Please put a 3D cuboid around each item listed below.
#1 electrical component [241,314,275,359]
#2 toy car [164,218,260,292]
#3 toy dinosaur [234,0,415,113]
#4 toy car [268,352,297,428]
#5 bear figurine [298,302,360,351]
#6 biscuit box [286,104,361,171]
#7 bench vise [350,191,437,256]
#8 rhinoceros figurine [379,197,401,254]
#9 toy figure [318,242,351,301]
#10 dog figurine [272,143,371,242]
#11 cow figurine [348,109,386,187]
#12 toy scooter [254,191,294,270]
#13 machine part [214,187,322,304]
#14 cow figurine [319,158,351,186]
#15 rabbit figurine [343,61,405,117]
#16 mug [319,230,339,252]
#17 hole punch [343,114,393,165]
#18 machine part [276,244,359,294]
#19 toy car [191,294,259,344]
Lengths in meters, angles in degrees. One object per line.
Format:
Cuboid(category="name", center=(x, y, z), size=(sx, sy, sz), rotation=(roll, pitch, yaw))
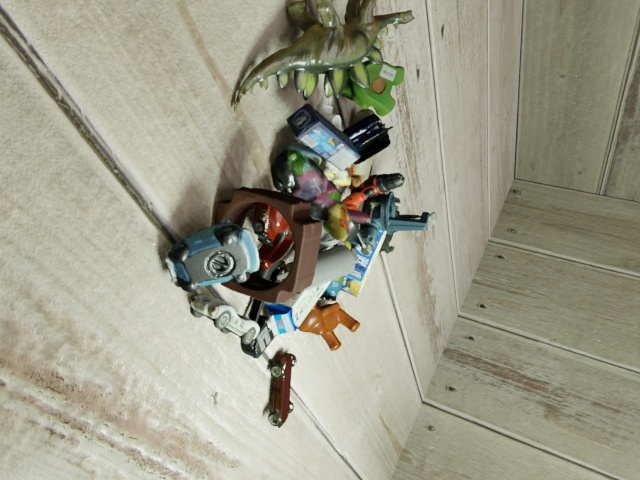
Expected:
Cuboid(category="electrical component", center=(-0.146, 0.235, 1.249), size=(0.075, 0.048, 0.119), rotation=(-46, 140, -41))
Cuboid(category="toy car", center=(-0.195, 0.023, 0.972), size=(0.162, 0.103, 0.109), rotation=(-17, 119, -6))
Cuboid(category="toy dinosaur", center=(0.015, -0.387, 1.084), size=(0.471, 0.105, 0.198), rotation=(-24, 112, -25))
Cuboid(category="toy car", center=(-0.103, 0.391, 1.407), size=(0.089, 0.053, 0.202), rotation=(-30, 127, -67))
Cuboid(category="bear figurine", center=(0.007, 0.225, 1.444), size=(0.120, 0.132, 0.195), rotation=(-47, 162, 10))
Cuboid(category="biscuit box", center=(0.011, -0.217, 1.152), size=(0.059, 0.063, 0.202), rotation=(-36, 152, 17))
Cuboid(category="bench vise", center=(0.195, -0.049, 1.471), size=(0.224, 0.241, 0.128), rotation=(-68, 155, -47))
Cuboid(category="rhinoceros figurine", center=(0.215, -0.050, 1.755), size=(0.112, 0.073, 0.190), rotation=(21, 87, -52))
Cuboid(category="toy figure", center=(0.034, 0.077, 1.465), size=(0.089, 0.082, 0.180), rotation=(39, 60, -83))
Cuboid(category="dog figurine", center=(0.006, -0.090, 1.150), size=(0.108, 0.219, 0.191), rotation=(-37, 141, -18))
Cuboid(category="cow figurine", center=(0.116, -0.252, 1.436), size=(0.127, 0.086, 0.194), rotation=(-33, 135, -55))
Cuboid(category="toy scooter", center=(-0.103, -0.013, 1.170), size=(0.135, 0.075, 0.183), rotation=(-61, 155, -22))
Cuboid(category="machine part", center=(-0.104, 0.007, 1.034), size=(0.087, 0.202, 0.200), rotation=(-14, 116, -62))
Cuboid(category="cow figurine", center=(0.030, -0.188, 1.334), size=(0.167, 0.068, 0.098), rotation=(16, 80, -65))
Cuboid(category="rabbit figurine", center=(0.094, -0.364, 1.286), size=(0.159, 0.170, 0.121), rotation=(9, 96, -21))
Cuboid(category="mug", center=(-0.003, -0.004, 1.333), size=(0.107, 0.110, 0.080), rotation=(-36, 132, -33))
Cuboid(category="hole punch", center=(0.104, -0.256, 1.312), size=(0.092, 0.142, 0.115), rotation=(64, 7, 10))
Cuboid(category="machine part", center=(0.000, 0.068, 1.283), size=(0.243, 0.079, 0.079), rotation=(-17, 121, -37))
Cuboid(category="toy car", center=(-0.190, 0.160, 1.095), size=(0.056, 0.074, 0.201), rotation=(-62, 151, -15))
